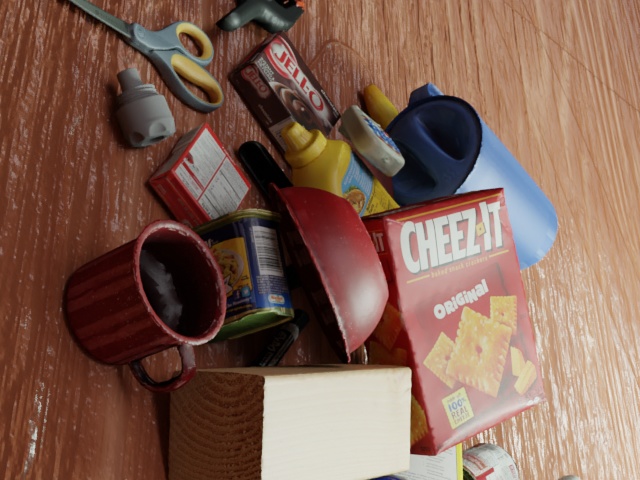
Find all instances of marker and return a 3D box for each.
[{"bbox_3d":[-0.038,0.095,0.934,0.020,0.020,0.121,59,32,-13],"label":"marker"}]

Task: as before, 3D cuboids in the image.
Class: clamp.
[{"bbox_3d":[-0.007,0.001,1.024,0.209,0.036,0.164,22,53,-48],"label":"clamp"},{"bbox_3d":[-0.068,-0.244,1.085,0.171,0.039,0.120,16,57,-52],"label":"clamp"}]

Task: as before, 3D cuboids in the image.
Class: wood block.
[{"bbox_3d":[-0.018,0.146,0.846,0.205,0.090,0.091,6,83,-55],"label":"wood block"}]

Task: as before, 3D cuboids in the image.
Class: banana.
[{"bbox_3d":[0.111,-0.100,1.272,0.197,0.037,0.069,46,18,-33],"label":"banana"}]

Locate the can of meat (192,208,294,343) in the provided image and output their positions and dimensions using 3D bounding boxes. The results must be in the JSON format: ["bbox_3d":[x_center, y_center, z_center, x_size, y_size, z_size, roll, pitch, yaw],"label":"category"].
[{"bbox_3d":[-0.072,0.031,0.844,0.057,0.102,0.084,12,63,-53],"label":"can of meat"}]

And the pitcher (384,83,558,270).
[{"bbox_3d":[0.174,-0.062,1.215,0.242,0.145,0.149,33,85,-48],"label":"pitcher"}]

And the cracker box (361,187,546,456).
[{"bbox_3d":[0.117,0.070,0.978,0.163,0.072,0.214,-15,94,-39],"label":"cracker box"}]

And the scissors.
[{"bbox_3d":[-0.155,-0.189,0.942,0.201,0.016,0.096,41,39,-36],"label":"scissors"}]

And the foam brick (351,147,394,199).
[{"bbox_3d":[0.035,-0.053,1.107,0.078,0.051,0.053,28,49,-46],"label":"foam brick"}]

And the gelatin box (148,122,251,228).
[{"bbox_3d":[-0.102,-0.047,0.917,0.073,0.030,0.089,55,32,-21],"label":"gelatin box"}]

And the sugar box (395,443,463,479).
[{"bbox_3d":[0.085,0.202,1.002,0.093,0.048,0.176,19,49,-19],"label":"sugar box"}]

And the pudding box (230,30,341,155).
[{"bbox_3d":[-0.033,-0.144,1.075,0.113,0.039,0.090,56,32,-18],"label":"pudding box"}]

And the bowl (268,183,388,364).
[{"bbox_3d":[0.013,0.018,0.877,0.162,0.055,0.162,157,-90,-83],"label":"bowl"}]

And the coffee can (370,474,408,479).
[{"bbox_3d":[0.021,0.245,0.846,0.140,0.103,0.103,7,64,-55],"label":"coffee can"}]

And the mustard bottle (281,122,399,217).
[{"bbox_3d":[0.027,-0.036,1.008,0.191,0.058,0.096,50,34,-25],"label":"mustard bottle"}]

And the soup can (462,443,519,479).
[{"bbox_3d":[0.152,0.247,1.077,0.102,0.069,0.068,-4,74,-58],"label":"soup can"}]

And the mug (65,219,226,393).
[{"bbox_3d":[-0.124,0.053,0.768,0.093,0.082,0.117,-11,80,-58],"label":"mug"}]
